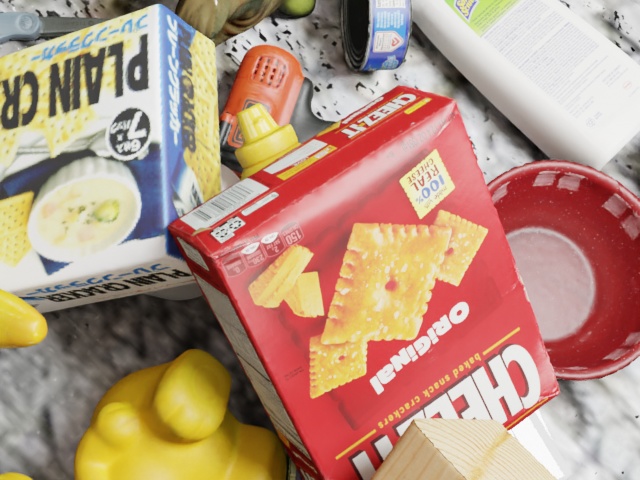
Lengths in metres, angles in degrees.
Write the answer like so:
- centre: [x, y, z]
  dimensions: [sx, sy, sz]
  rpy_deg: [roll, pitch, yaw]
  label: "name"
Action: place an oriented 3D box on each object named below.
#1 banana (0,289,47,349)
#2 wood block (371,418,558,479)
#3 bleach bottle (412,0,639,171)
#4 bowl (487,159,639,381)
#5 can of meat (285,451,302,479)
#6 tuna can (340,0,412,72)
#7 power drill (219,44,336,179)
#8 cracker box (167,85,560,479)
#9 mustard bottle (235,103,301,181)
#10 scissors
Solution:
- centre: [-0.230, 0.004, 0.637]
  dimensions: [0.070, 0.037, 0.198]
  rpy_deg: [-47, 62, 16]
  label: "banana"
- centre: [0.048, 0.207, 0.596]
  dimensions: [0.090, 0.090, 0.206]
  rpy_deg: [45, 111, 37]
  label: "wood block"
- centre: [0.146, -0.163, 0.824]
  dimensions: [0.102, 0.068, 0.251]
  rpy_deg: [-42, 82, -20]
  label: "bleach bottle"
- centre: [0.169, 0.026, 0.775]
  dimensions: [0.162, 0.055, 0.162]
  rpy_deg: [3, 74, -9]
  label: "bowl"
- centre: [0.018, 0.157, 0.712]
  dimensions: [0.084, 0.057, 0.102]
  rpy_deg: [7, 72, -5]
  label: "can of meat"
- centre: [0.041, -0.169, 0.795]
  dimensions: [0.033, 0.086, 0.086]
  rpy_deg: [-4, 75, -12]
  label: "tuna can"
- centre: [0.004, -0.031, 0.763]
  dimensions: [0.187, 0.057, 0.184]
  rpy_deg: [19, 79, -5]
  label: "power drill"
- centre: [0.035, 0.043, 0.622]
  dimensions: [0.164, 0.072, 0.213]
  rpy_deg: [-32, 116, -15]
  label: "cracker box"
- centre: [-0.004, 0.001, 0.695]
  dimensions: [0.096, 0.058, 0.191]
  rpy_deg: [-29, 99, -20]
  label: "mustard bottle"
- centre: [-0.227, -0.141, 0.779]
  dimensions: [0.201, 0.016, 0.096]
  rpy_deg: [14, 74, -5]
  label: "scissors"
